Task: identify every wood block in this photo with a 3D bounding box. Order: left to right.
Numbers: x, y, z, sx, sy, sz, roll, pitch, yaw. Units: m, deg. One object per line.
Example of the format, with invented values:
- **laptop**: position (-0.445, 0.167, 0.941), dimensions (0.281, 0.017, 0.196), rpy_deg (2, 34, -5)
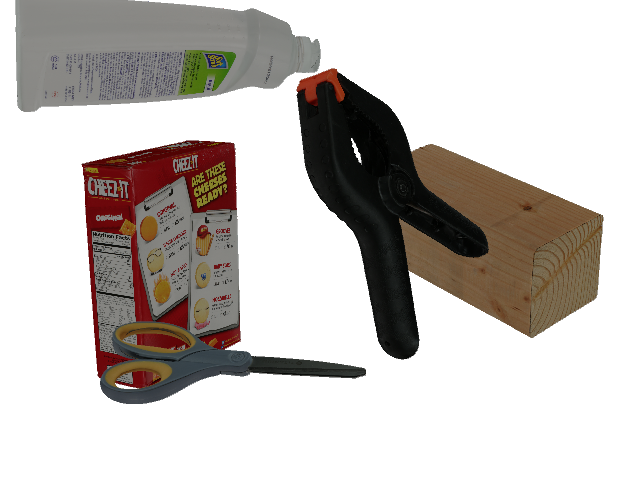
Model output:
- **wood block**: position (0.144, -0.007, 0.976), dimensions (0.090, 0.090, 0.206), rpy_deg (-25, 36, -31)

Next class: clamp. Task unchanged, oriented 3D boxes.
- **clamp**: position (0.034, -0.017, 0.633), dimensions (0.039, 0.171, 0.120), rpy_deg (-21, 29, 40)

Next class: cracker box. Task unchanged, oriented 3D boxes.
- **cracker box**: position (-0.152, 0.018, 1.052), dimensions (0.072, 0.214, 0.163), rpy_deg (6, 15, 30)

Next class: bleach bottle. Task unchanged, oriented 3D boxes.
- **bleach bottle**: position (-0.126, -0.154, 0.898), dimensions (0.250, 0.068, 0.103), rpy_deg (-1, -28, -15)

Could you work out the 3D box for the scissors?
- **scissors**: position (-0.076, 0.101, 0.796), dimensions (0.202, 0.016, 0.096), rpy_deg (12, 36, 22)
